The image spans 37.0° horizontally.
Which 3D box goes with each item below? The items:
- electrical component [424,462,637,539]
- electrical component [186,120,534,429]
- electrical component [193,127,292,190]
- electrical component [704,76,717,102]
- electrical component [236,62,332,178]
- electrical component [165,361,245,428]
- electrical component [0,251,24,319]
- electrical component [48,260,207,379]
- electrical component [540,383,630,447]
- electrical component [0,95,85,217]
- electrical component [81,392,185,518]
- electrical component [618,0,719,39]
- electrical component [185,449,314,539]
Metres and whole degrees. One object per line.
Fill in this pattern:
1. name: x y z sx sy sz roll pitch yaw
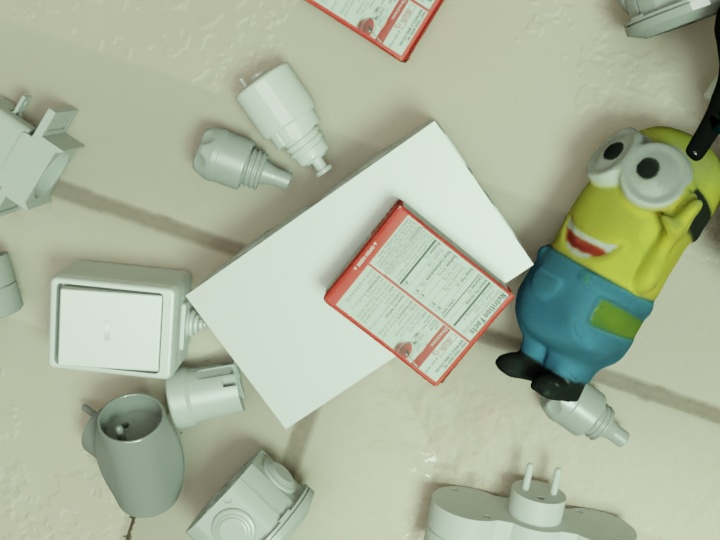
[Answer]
1. electrical component: 0.116 0.164 0.718 0.138 0.052 0.073 10 102 1
2. electrical component: 0.000 0.000 0.684 0.186 0.060 0.105 -34 99 9
3. electrical component: -0.074 -0.067 0.687 0.061 0.035 0.035 20 102 -4
4. electrical component: 0.245 -0.123 0.657 0.040 0.040 0.078 32 101 -4
5. electrical component: -0.044 -0.094 0.677 0.040 0.040 0.078 -33 99 9
6. electrical component: -0.103 0.082 0.718 0.046 0.040 0.040 -11 101 0
7. electrical component: -0.297 0.006 0.704 0.138 0.052 0.073 -12 102 5
8. electrical component: -0.149 0.033 0.698 0.096 0.061 0.061 6 102 1
9. electrical component: 0.151 0.095 0.711 0.061 0.035 0.035 36 101 -8
10. electrical component: -0.220 -0.077 0.689 0.064 0.042 0.081 34 101 -1
11. electrical component: -0.159 0.116 0.720 0.079 0.043 0.077 28 138 30
12. electrical component: 0.190 -0.170 0.630 0.080 0.080 0.051 -19 95 7
13. electrical component: -0.073 0.163 0.714 0.051 0.080 0.080 43 101 -1
